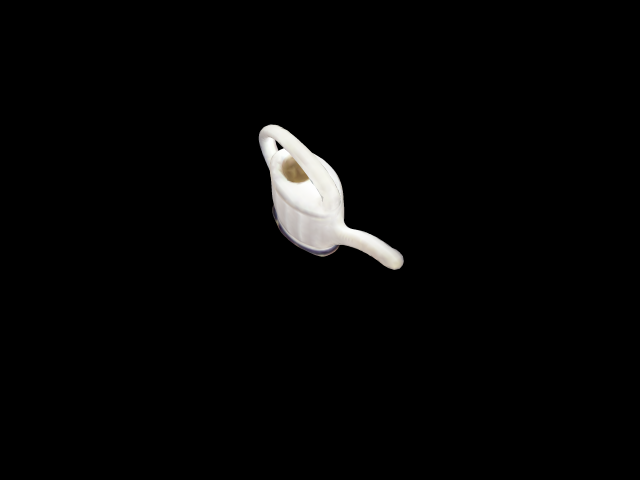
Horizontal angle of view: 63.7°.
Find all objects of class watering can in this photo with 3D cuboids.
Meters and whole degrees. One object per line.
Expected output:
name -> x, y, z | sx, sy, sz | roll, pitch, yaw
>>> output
watering can -> 0.003, -0.043, 0.850 | 0.105, 0.352, 0.219 | -32, -25, -16
